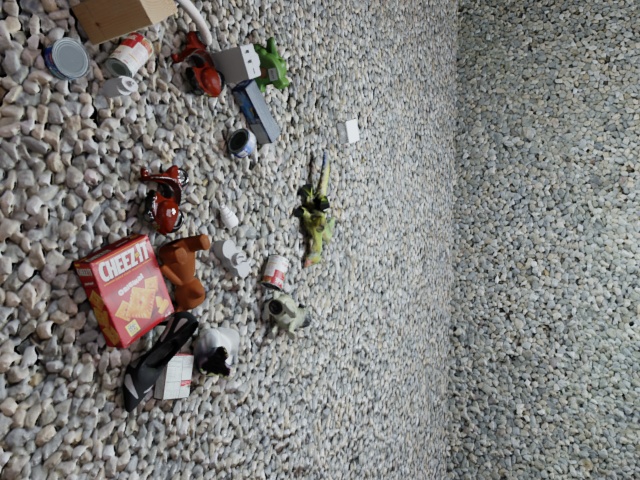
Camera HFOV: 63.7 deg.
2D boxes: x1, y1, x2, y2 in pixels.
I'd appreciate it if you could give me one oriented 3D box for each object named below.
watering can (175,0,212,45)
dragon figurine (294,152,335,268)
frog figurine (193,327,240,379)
[{"bbox_3d":[-0.374,-0.670,1.287,0.226,0.103,0.347,-19,97,-55],"label":"watering can"},{"bbox_3d":[0.006,-0.096,1.899,0.238,0.122,0.417,64,39,-61],"label":"dragon figurine"},{"bbox_3d":[-0.286,0.296,1.425,0.135,0.122,0.162,60,6,-26],"label":"frog figurine"}]
